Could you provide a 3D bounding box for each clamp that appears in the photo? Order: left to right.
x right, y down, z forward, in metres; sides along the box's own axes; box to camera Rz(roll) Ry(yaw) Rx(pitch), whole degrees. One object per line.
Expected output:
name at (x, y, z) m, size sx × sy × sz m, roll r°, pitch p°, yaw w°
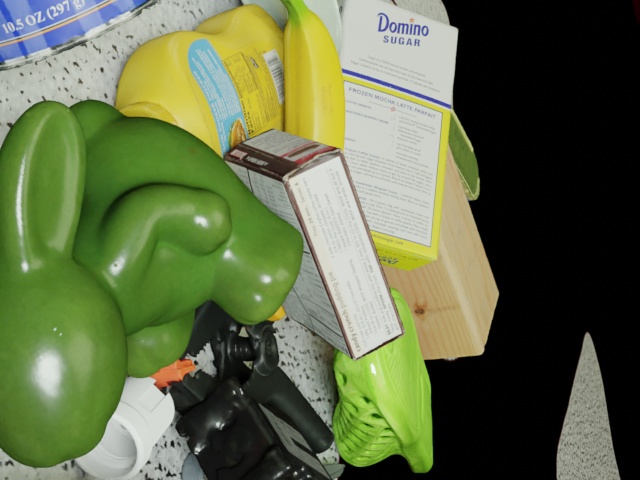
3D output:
clamp at (-0.042, 0.077, 0.664) m, size 0.209 × 0.036 × 0.164 m, roll -19°, pitch 101°, yaw -65°

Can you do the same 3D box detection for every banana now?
banana at (-0.013, -0.052, 0.651) m, size 0.069 × 0.037 × 0.198 m, roll -8°, pitch 102°, yaw -51°

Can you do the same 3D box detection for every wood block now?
wood block at (0.069, -0.009, 0.869) m, size 0.206 × 0.091 × 0.090 m, roll 67°, pitch 29°, yaw -28°

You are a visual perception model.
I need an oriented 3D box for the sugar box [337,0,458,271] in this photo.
sugar box at (0.041, -0.075, 0.736) m, size 0.093 × 0.048 × 0.176 m, roll 16°, pitch 68°, yaw -22°

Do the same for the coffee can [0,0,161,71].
coffee can at (-0.137, -0.158, 0.459) m, size 0.140 × 0.103 × 0.102 m, roll 68°, pitch 28°, yaw -27°

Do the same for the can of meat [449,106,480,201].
can of meat at (0.085, -0.069, 0.931) m, size 0.102 × 0.084 × 0.057 m, roll 51°, pitch 38°, yaw -47°

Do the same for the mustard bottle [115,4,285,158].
mustard bottle at (-0.070, -0.077, 0.630) m, size 0.191 × 0.058 × 0.096 m, roll -45°, pitch 121°, yaw -61°

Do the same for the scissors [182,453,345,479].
scissors at (-0.028, 0.178, 0.683) m, size 0.201 × 0.016 × 0.096 m, roll 35°, pitch 50°, yaw -56°

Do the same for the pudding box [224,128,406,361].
pudding box at (-0.004, 0.001, 0.580) m, size 0.039 × 0.090 × 0.113 m, roll -30°, pitch 113°, yaw -18°
